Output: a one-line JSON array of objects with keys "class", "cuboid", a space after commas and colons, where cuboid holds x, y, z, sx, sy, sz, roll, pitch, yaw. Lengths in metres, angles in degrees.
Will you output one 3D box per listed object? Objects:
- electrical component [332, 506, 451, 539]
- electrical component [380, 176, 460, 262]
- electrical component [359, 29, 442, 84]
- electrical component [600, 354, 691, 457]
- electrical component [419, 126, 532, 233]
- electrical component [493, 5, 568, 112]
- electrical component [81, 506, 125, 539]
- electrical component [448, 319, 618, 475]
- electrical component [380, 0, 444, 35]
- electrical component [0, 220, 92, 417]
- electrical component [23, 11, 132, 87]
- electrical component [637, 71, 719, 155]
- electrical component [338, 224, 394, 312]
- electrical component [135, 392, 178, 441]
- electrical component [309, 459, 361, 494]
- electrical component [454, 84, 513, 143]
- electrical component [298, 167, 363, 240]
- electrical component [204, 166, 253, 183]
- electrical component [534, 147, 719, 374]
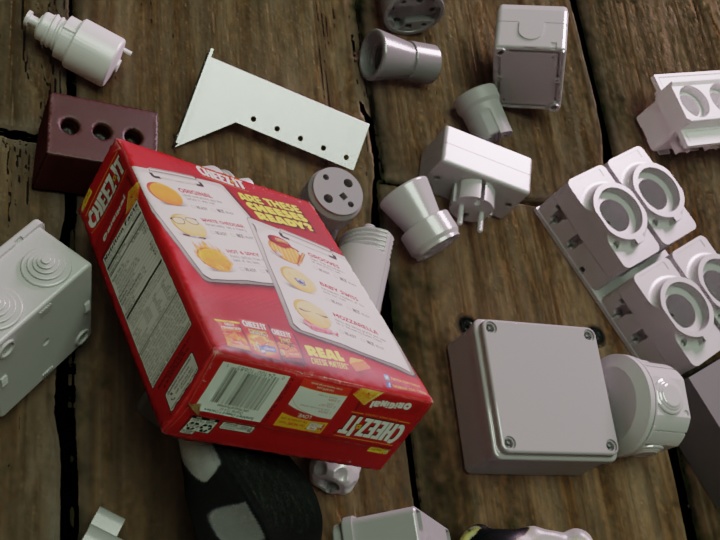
[{"class": "electrical component", "cuboid": [0.030, 0.213, 0.677, 0.056, 0.108, 0.108, -14, 66, 11]}, {"class": "electrical component", "cuboid": [0.048, -0.041, 0.862, 0.045, 0.045, 0.055, -25, 78, -34]}, {"class": "electrical component", "cuboid": [0.038, -0.182, 0.934, 0.065, 0.044, 0.044, 3, 64, -30]}, {"class": "electrical component", "cuboid": [0.215, 0.108, 0.847, 0.051, 0.080, 0.080, 9, 61, -28]}, {"class": "electrical component", "cuboid": [0.094, -0.066, 0.896, 0.083, 0.047, 0.075, 19, 58, -17]}, {"class": "electrical component", "cuboid": [0.152, -0.188, 0.965, 0.062, 0.096, 0.061, 4, 59, 9]}, {"class": "electrical component", "cuboid": [-0.148, 0.189, 0.637, 0.057, 0.058, 0.078, 29, 55, -7]}, {"class": "electrical component", "cuboid": [0.131, 0.098, 0.823, 0.109, 0.056, 0.108, 6, 63, -24]}, {"class": "electrical component", "cuboid": [0.044, -0.246, 0.962, 0.055, 0.055, 0.047, 2, 61, -26]}, {"class": "electrical component", "cuboid": [-0.211, 0.032, 0.663, 0.048, 0.099, 0.099, 34, 53, 11]}, {"class": "electrical component", "cuboid": [-0.212, -0.169, 0.802, 0.078, 0.040, 0.040, 27, 56, -11]}, {"class": "electrical component", "cuboid": [0.337, -0.152, 1.052, 0.121, 0.063, 0.078, -9, 69, -30]}, {"class": "electrical component", "cuboid": [0.000, 0.000, 0.817, 0.043, 0.043, 0.081, 22, 57, -15]}, {"class": "electrical component", "cuboid": [-0.089, 0.088, 0.715, 0.096, 0.061, 0.061, 37, 54, -4]}, {"class": "electrical component", "cuboid": [-0.012, 0.124, 0.752, 0.035, 0.035, 0.061, 30, 53, -10]}, {"class": "electrical component", "cuboid": [0.109, -0.134, 0.945, 0.040, 0.040, 0.046, -17, 78, -32]}, {"class": "electrical component", "cuboid": [-0.027, -0.047, 0.821, 0.045, 0.055, 0.045, 12, 60, -21]}, {"class": "electrical component", "cuboid": [-0.108, -0.056, 0.793, 0.062, 0.048, 0.048, -12, 71, -38]}, {"class": "electrical component", "cuboid": [0.253, -0.007, 0.936, 0.105, 0.060, 0.186, -26, 78, -34]}]
